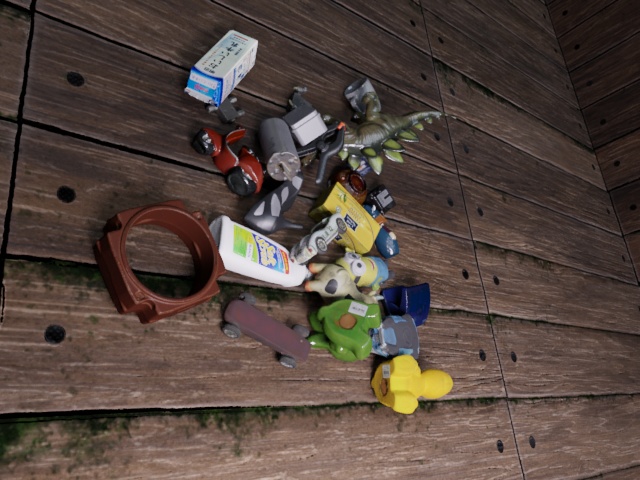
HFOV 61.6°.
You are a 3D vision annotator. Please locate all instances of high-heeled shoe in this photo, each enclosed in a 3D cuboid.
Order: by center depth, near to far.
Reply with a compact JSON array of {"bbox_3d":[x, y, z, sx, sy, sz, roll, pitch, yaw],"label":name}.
[{"bbox_3d":[-0.112,-0.109,1.210,0.145,0.086,0.249,12,45,-27],"label":"high-heeled shoe"}]

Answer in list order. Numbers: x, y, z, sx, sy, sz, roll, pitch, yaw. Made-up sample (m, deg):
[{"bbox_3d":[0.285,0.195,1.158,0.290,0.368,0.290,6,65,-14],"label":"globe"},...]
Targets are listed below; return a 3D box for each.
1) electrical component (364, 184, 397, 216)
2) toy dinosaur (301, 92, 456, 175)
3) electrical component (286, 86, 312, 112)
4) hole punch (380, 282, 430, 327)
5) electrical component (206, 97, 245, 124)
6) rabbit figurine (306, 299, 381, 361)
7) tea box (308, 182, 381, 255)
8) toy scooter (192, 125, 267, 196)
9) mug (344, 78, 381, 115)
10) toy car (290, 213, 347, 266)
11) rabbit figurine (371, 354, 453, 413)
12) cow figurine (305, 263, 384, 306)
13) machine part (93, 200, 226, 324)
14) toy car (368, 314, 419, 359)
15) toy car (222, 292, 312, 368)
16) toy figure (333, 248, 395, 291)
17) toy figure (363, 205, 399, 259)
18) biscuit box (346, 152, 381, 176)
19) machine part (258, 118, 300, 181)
[{"bbox_3d":[0.173,-0.112,1.491,0.119,0.048,0.074,-32,93,-44],"label":"electrical component"},{"bbox_3d":[0.155,-0.285,1.431,0.471,0.105,0.199,-30,72,-21],"label":"toy dinosaur"},{"bbox_3d":[-0.055,-0.353,1.406,0.078,0.045,0.102,34,51,-24],"label":"electrical component"},{"bbox_3d":[0.230,0.169,1.377,0.142,0.092,0.115,-7,78,-47],"label":"hole punch"},{"bbox_3d":[-0.220,-0.301,1.249,0.094,0.021,0.063,-37,96,-46],"label":"electrical component"},{"bbox_3d":[0.045,0.213,1.159,0.159,0.170,0.121,9,52,8],"label":"rabbit figurine"},{"bbox_3d":[0.064,-0.049,1.347,0.169,0.068,0.098,44,47,-18],"label":"tea box"},{"bbox_3d":[-0.183,-0.190,1.194,0.184,0.075,0.135,46,45,-9],"label":"toy scooter"},{"bbox_3d":[0.131,-0.403,1.574,0.107,0.081,0.109,48,39,-27],"label":"mug"},{"bbox_3d":[-0.002,-0.004,1.205,0.056,0.073,0.202,55,34,-6],"label":"toy car"},{"bbox_3d":[0.215,0.336,1.231,0.173,0.162,0.122,1,66,-18],"label":"rabbit figurine"},{"bbox_3d":[0.062,0.125,1.213,0.194,0.127,0.085,55,41,-43],"label":"cow figurine"},{"bbox_3d":[-0.286,0.036,0.980,0.201,0.087,0.201,-19,82,-45],"label":"machine part"},{"bbox_3d":[0.162,0.235,1.269,0.161,0.103,0.109,9,66,-50],"label":"toy car"},{"bbox_3d":[-0.107,0.185,1.089,0.202,0.053,0.089,33,55,-20],"label":"toy car"},{"bbox_3d":[0.106,0.080,1.313,0.180,0.089,0.082,10,21,-48],"label":"toy figure"},{"bbox_3d":[0.157,-0.025,1.424,0.154,0.064,0.058,64,9,9],"label":"toy figure"},{"bbox_3d":[0.138,-0.271,1.527,0.059,0.063,0.203,39,48,-20],"label":"biscuit box"},{"bbox_3d":[-0.096,-0.210,1.231,0.079,0.079,0.243,27,28,-30],"label":"machine part"}]
